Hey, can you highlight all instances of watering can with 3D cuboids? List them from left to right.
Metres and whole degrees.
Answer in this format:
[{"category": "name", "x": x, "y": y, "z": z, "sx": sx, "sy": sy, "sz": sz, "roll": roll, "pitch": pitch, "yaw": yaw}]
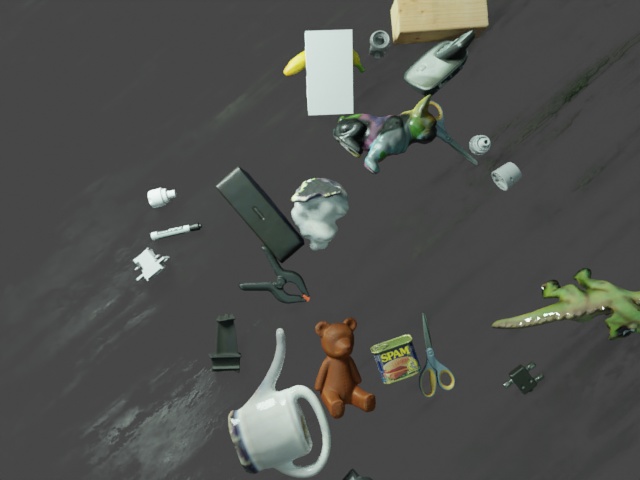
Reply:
[{"category": "watering can", "x": -0.110, "y": 0.396, "z": 1.193, "sx": 0.224, "sy": 0.104, "sz": 0.347, "roll": -21, "pitch": 91, "yaw": 0}]

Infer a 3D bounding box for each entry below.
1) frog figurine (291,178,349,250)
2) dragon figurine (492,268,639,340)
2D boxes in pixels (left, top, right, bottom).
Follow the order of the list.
[{"category": "frog figurine", "x": 0.004, "y": -0.061, "z": 1.219, "sx": 0.138, "sy": 0.125, "sz": 0.156, "roll": -19, "pitch": 127, "yaw": -9}, {"category": "dragon figurine", "x": 0.617, "y": 0.158, "z": 1.148, "sx": 0.411, "sy": 0.243, "sz": 0.121, "roll": -22, "pitch": 97, "yaw": -3}]
